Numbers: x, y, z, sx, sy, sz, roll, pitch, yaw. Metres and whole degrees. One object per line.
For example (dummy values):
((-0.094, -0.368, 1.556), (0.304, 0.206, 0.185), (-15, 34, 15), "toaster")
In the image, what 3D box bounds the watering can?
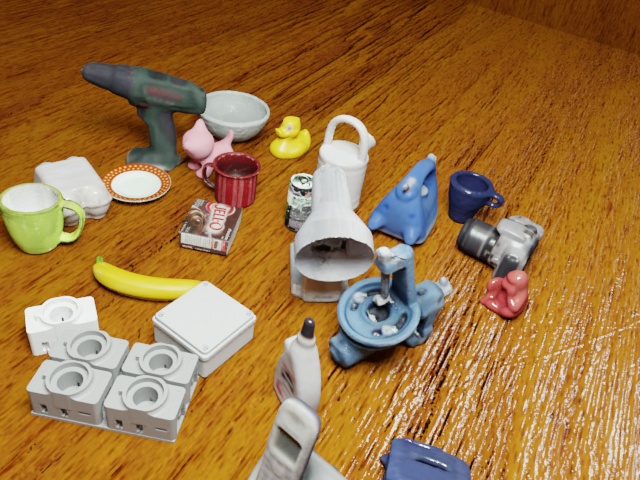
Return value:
((0.048, -0.163, 1.144), (0.101, 0.194, 0.173), (15, 39, 6), "watering can")

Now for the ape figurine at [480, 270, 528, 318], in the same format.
((0.329, 0.088, 0.988), (0.076, 0.092, 0.077), (6, 39, -6), "ape figurine")

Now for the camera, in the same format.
((0.343, -0.003, 1.096), (0.136, 0.101, 0.143), (28, 42, 20), "camera")

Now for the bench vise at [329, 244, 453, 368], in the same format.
((0.111, 0.075, 0.850), (0.121, 0.220, 0.208), (33, 44, 25), "bench vise")

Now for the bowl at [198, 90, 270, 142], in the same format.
((-0.200, -0.274, 1.314), (0.167, 0.075, 0.167), (7, 39, -5), "bowl")

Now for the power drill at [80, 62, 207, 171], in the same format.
((-0.343, -0.244, 1.137), (0.230, 0.208, 0.075), (-1, 40, -15), "power drill")

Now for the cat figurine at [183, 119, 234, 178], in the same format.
((-0.229, -0.192, 1.174), (0.128, 0.118, 0.067), (-20, 48, -33), "cat figurine")

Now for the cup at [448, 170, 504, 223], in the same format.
((0.314, -0.077, 1.184), (0.117, 0.095, 0.092), (28, 42, 20), "cup")

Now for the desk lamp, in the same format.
((0.008, 0.003, 0.917), (0.118, 0.213, 0.203), (3, 40, -10), "desk lamp")

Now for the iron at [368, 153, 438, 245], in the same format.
((0.193, -0.103, 1.148), (0.118, 0.141, 0.259), (23, 40, 15), "iron")

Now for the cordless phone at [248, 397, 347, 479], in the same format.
((-0.008, 0.264, 0.618), (0.147, 0.185, 0.094), (30, 43, 23), "cordless phone")

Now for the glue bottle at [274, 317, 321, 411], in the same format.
((-0.025, 0.161, 0.748), (0.037, 0.173, 0.078), (-18, 47, -31), "glue bottle")

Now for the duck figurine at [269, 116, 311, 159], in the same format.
((-0.064, -0.240, 1.297), (0.105, 0.086, 0.077), (-24, 51, -36), "duck figurine")

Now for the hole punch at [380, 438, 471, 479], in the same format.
((0.126, 0.289, 0.695), (0.108, 0.091, 0.101), (17, 39, 7), "hole punch")

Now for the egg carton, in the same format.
((-0.450, -0.092, 1.036), (0.107, 0.069, 0.150), (-21, 49, -33), "egg carton")
